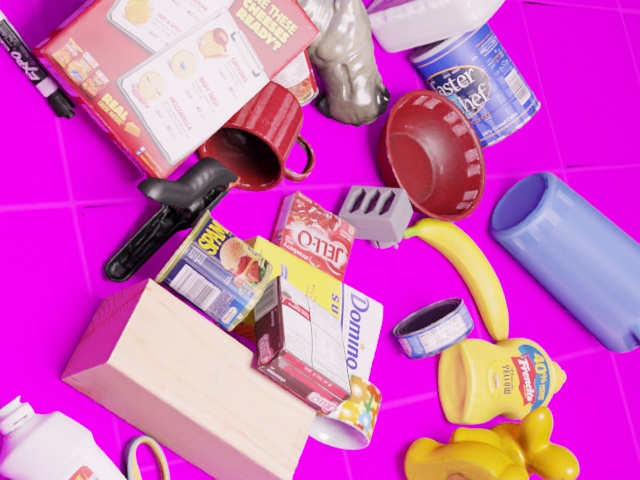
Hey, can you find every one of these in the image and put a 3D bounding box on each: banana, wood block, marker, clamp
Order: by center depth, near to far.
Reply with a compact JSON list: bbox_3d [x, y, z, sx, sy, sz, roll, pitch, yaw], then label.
[{"bbox_3d":[-0.113,0.135,0.961,0.206,0.091,0.090,39,54,-24],"label":"wood block"},{"bbox_3d":[-0.266,-0.161,0.977,0.121,0.020,0.020,53,50,-14],"label":"marker"},{"bbox_3d":[-0.137,-0.025,1.007,0.039,0.120,0.171,44,30,10],"label":"clamp"},{"bbox_3d":[0.170,0.036,1.269,0.197,0.037,0.069,46,70,-18],"label":"banana"}]

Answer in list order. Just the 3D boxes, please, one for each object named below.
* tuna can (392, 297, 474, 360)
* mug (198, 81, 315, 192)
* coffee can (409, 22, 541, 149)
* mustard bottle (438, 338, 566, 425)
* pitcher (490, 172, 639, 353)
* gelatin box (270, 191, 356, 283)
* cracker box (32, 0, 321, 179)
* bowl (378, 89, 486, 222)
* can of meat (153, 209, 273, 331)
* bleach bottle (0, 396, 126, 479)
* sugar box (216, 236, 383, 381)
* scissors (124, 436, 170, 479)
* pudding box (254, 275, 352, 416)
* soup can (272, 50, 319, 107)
[{"bbox_3d":[0.125,0.097,1.175,0.086,0.086,0.034,-34,100,-41],"label":"tuna can"},{"bbox_3d":[-0.056,-0.103,1.083,0.117,0.093,0.081,30,52,-9],"label":"mug"},{"bbox_3d":[0.191,-0.197,1.314,0.140,0.103,0.102,53,50,-14],"label":"coffee can"},{"bbox_3d":[0.223,0.164,1.253,0.191,0.058,0.096,4,80,-40],"label":"mustard bottle"},{"bbox_3d":[0.331,0.020,1.357,0.242,0.149,0.145,39,70,-20],"label":"pitcher"},{"bbox_3d":[-0.007,0.001,1.133,0.089,0.030,0.073,33,57,-28],"label":"gelatin box"},{"bbox_3d":[-0.133,-0.185,0.995,0.213,0.072,0.164,-45,114,-9],"label":"cracker box"},{"bbox_3d":[0.121,-0.092,1.253,0.161,0.055,0.162,14,67,-36],"label":"bowl"},{"bbox_3d":[-0.094,0.029,0.972,0.084,0.057,0.102,38,19,-6],"label":"can of meat"},{"bbox_3d":[-0.191,0.242,0.874,0.102,0.068,0.251,-36,95,-9],"label":"bleach bottle"},{"bbox_3d":[-0.017,0.076,1.090,0.176,0.048,0.093,28,63,-28],"label":"sugar box"},{"bbox_3d":[-0.161,0.272,0.926,0.096,0.016,0.202,4,73,-37],"label":"scissors"},{"bbox_3d":[-0.017,0.097,0.996,0.090,0.039,0.113,39,25,-28],"label":"pudding box"},{"bbox_3d":[-0.047,-0.193,1.113,0.068,0.069,0.102,-46,131,-39],"label":"soup can"}]
